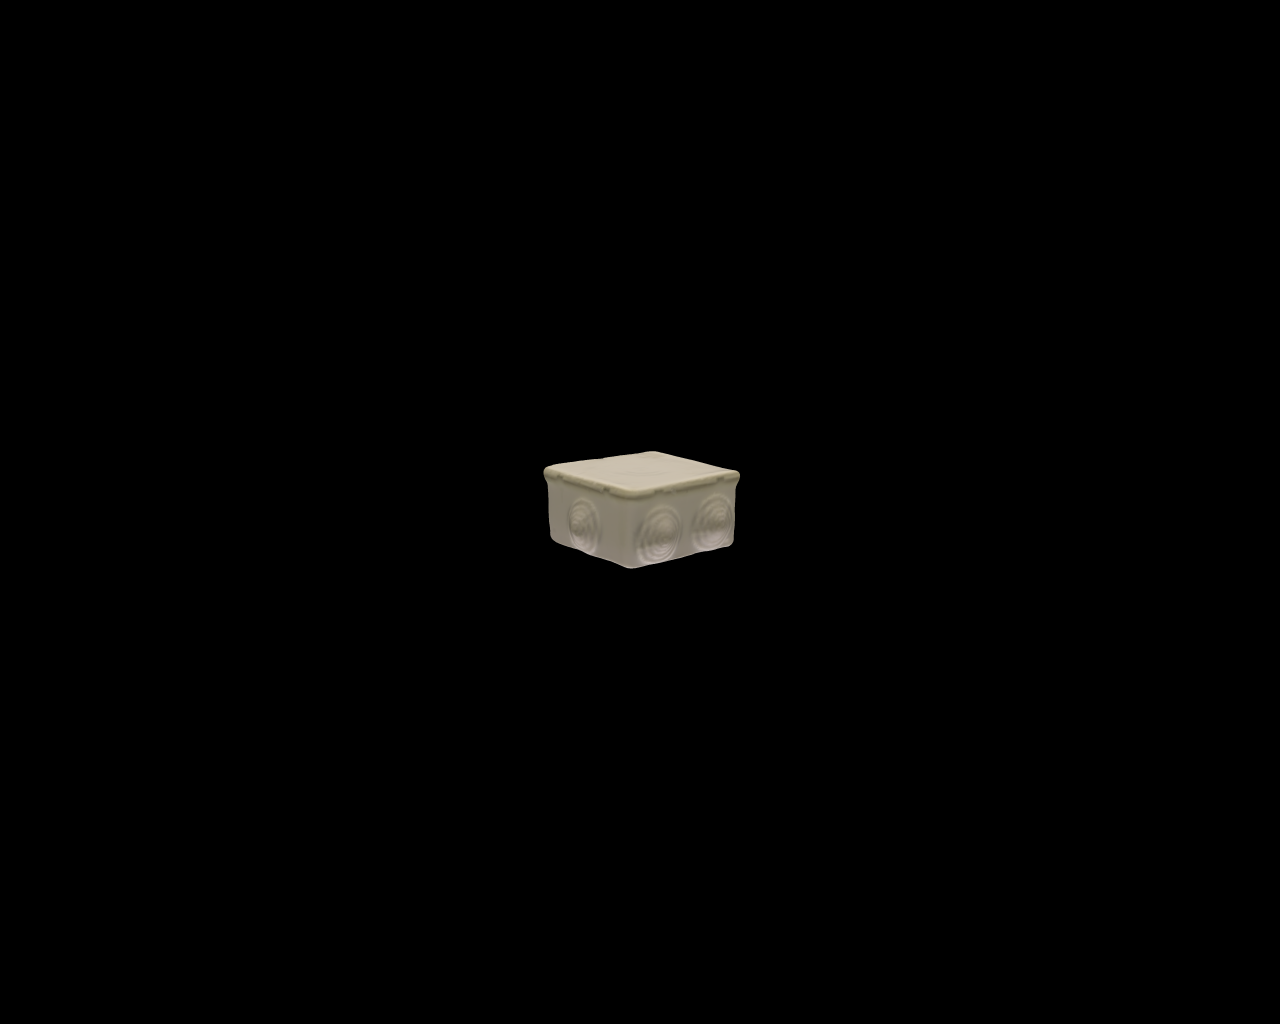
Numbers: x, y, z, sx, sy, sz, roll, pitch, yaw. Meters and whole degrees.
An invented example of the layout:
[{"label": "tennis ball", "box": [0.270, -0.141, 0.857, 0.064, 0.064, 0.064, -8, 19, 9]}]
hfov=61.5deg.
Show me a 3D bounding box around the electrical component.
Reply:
[{"label": "electrical component", "box": [0.001, -0.003, 0.650, 0.100, 0.048, 0.100, -11, 18, -37]}]
